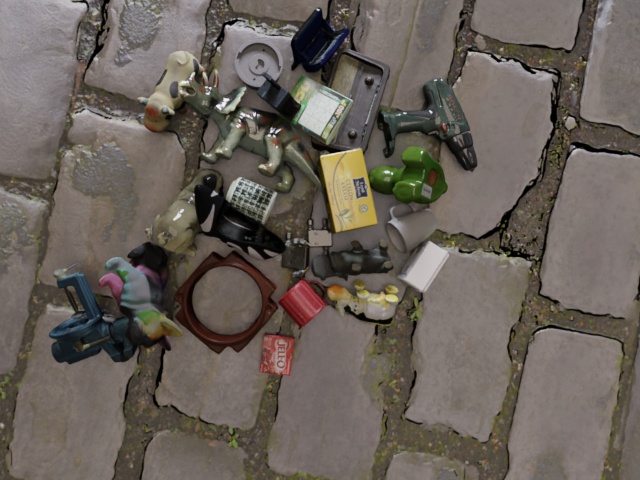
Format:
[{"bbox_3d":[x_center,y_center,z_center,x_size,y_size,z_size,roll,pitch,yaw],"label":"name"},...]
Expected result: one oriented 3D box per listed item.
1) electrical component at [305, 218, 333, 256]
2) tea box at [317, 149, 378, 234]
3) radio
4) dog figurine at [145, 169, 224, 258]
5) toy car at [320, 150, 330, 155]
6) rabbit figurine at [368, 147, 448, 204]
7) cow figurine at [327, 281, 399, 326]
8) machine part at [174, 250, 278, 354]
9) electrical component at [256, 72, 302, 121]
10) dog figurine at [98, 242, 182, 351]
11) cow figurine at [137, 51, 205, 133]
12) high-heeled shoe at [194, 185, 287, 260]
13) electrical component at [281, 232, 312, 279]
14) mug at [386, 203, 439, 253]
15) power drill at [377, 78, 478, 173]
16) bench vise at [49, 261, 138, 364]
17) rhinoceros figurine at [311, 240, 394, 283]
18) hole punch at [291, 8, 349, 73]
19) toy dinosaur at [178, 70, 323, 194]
[{"bbox_3d":[-0.003,-0.004,1.267,0.063,0.021,0.094,-3,92,-3],"label":"electrical component"},{"bbox_3d":[0.057,-0.104,1.171,0.098,0.068,0.169,-13,89,-8],"label":"tea box"},{"bbox_3d":[0.071,-0.309,1.243,0.131,0.073,0.229,17,90,-2],"label":"radio"},{"bbox_3d":[-0.288,-0.073,1.181,0.121,0.172,0.190,27,96,-14],"label":"dog figurine"},{"bbox_3d":[0.055,-0.117,1.243,0.056,0.073,0.201,-33,92,-3],"label":"toy car"},{"bbox_3d":[0.194,-0.142,1.225,0.159,0.170,0.121,5,93,-44],"label":"rabbit figurine"},{"bbox_3d":[0.095,0.150,1.250,0.167,0.068,0.098,8,117,-2],"label":"cow figurine"},{"bbox_3d":[-0.213,0.140,1.225,0.201,0.087,0.201,42,90,-3],"label":"machine part"},{"bbox_3d":[-0.098,-0.318,1.183,0.075,0.119,0.047,40,97,23],"label":"electrical component"},{"bbox_3d":[-0.364,0.129,1.163,0.219,0.191,0.108,49,129,5],"label":"dog figurine"},{"bbox_3d":[-0.332,-0.327,1.194,0.085,0.127,0.195,25,87,-1],"label":"cow figurine"},{"bbox_3d":[-0.170,-0.035,1.170,0.145,0.248,0.086,2,58,17],"label":"high-heeled shoe"},{"bbox_3d":[-0.053,0.038,1.241,0.078,0.045,0.102,10,93,16],"label":"electrical component"},{"bbox_3d":[0.215,-0.039,1.256,0.107,0.081,0.109,-26,86,-15],"label":"mug"},{"bbox_3d":[0.247,-0.250,1.252,0.207,0.086,0.232,-14,89,1],"label":"power drill"},{"bbox_3d":[-0.505,0.166,1.185,0.224,0.129,0.240,-17,105,8],"label":"bench vise"},{"bbox_3d":[0.075,0.050,1.234,0.190,0.112,0.073,-5,74,-15],"label":"rhinoceros figurine"},{"bbox_3d":[0.001,-0.439,1.217,0.092,0.116,0.142,34,87,4],"label":"hole punch"},{"bbox_3d":[-0.131,-0.233,1.216,0.405,0.131,0.192,23,78,-13],"label":"toy dinosaur"}]
